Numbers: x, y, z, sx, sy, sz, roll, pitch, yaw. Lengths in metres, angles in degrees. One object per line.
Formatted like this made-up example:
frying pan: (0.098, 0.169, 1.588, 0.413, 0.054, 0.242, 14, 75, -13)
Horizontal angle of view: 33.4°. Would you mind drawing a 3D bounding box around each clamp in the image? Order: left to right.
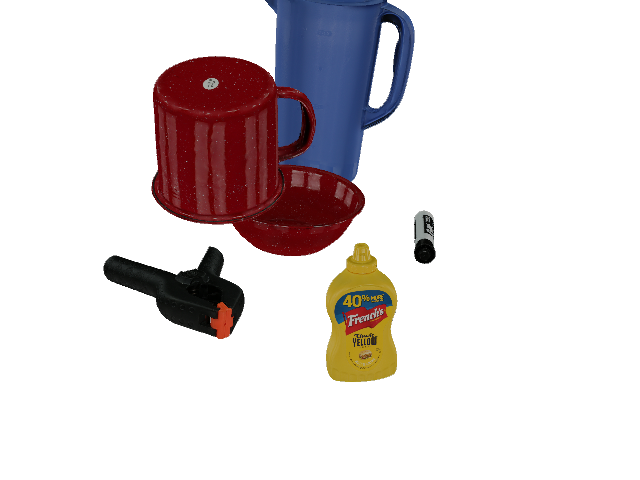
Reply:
clamp: (-0.113, 0.043, 0.992, 0.120, 0.039, 0.172, -16, 30, -33)

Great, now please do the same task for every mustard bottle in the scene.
mustard bottle: (0.056, 0.095, 1.443, 0.096, 0.192, 0.058, -3, 21, -7)

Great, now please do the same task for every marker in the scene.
marker: (0.095, -0.004, 0.983, 0.020, 0.020, 0.121, 0, 16, 5)

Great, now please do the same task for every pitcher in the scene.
pitcher: (0.014, -0.190, 1.312, 0.144, 0.243, 0.149, -9, 29, -28)

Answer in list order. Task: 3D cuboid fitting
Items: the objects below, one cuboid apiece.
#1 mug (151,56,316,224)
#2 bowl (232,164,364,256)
mug: (-0.058, -0.072, 0.719, 0.117, 0.081, 0.093, -11, 39, -16)
bowl: (-0.034, -0.028, 1.161, 0.162, 0.055, 0.162, 5, 27, -2)
